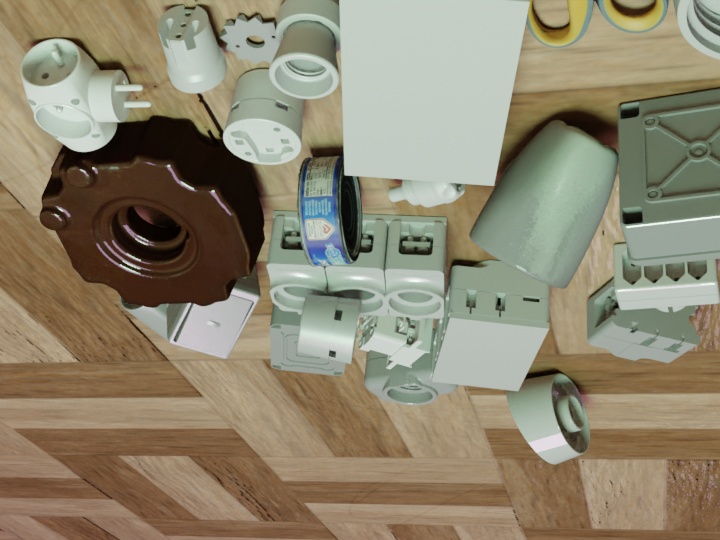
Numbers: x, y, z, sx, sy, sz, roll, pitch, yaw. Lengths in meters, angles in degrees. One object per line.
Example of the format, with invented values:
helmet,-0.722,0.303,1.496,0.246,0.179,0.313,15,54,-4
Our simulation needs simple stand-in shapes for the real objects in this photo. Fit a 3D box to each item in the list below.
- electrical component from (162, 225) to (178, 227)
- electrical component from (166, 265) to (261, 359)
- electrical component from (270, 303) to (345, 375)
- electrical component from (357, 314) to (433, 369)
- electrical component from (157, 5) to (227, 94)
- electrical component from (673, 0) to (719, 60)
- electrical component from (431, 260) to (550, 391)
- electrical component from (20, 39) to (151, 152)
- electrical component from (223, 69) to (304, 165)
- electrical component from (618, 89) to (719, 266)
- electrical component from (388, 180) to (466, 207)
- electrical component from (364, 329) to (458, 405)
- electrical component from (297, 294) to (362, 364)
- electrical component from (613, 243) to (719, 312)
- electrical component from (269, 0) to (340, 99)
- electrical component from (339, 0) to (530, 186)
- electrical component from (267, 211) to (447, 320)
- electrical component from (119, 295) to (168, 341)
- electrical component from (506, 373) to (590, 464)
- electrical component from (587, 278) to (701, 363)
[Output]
electrical component,-0.161,-0.020,0.953,0.055,0.045,0.045,-4,150,17
electrical component,-0.134,0.028,0.994,0.062,0.061,0.096,19,119,-22
electrical component,-0.048,0.054,1.056,0.078,0.057,0.113,6,152,-1
electrical component,0.034,0.064,1.075,0.064,0.042,0.081,16,150,-16
electrical component,-0.112,-0.147,0.715,0.040,0.040,0.046,1,146,9
electrical component,0.228,-0.161,0.602,0.108,0.060,0.108,4,152,2
electrical component,0.121,0.054,1.020,0.089,0.061,0.150,6,152,0
electrical component,-0.190,-0.123,0.767,0.079,0.044,0.077,1,151,10
electrical component,-0.067,-0.110,0.766,0.055,0.047,0.055,4,152,2
electrical component,0.233,-0.064,0.730,0.109,0.108,0.056,-6,147,21
electrical component,0.050,-0.065,0.841,0.061,0.035,0.035,-13,147,35
electrical component,0.054,0.104,1.129,0.095,0.059,0.054,-11,147,29
electrical component,-0.026,0.049,0.913,0.047,0.055,0.055,9,152,1
electrical component,0.267,0.012,0.930,0.083,0.047,0.075,-5,150,19
electrical component,-0.033,-0.144,0.688,0.045,0.055,0.045,4,152,2
electrical component,0.044,-0.133,0.688,0.105,0.060,0.186,4,152,3
electrical component,0.000,0.000,0.942,0.150,0.061,0.089,3,152,6
electrical component,-0.182,0.035,1.059,0.079,0.044,0.077,-8,149,24
electrical component,0.206,0.161,1.170,0.064,0.099,0.099,-22,142,30
electrical component,0.260,0.049,0.997,0.089,0.050,0.055,13,151,-13
